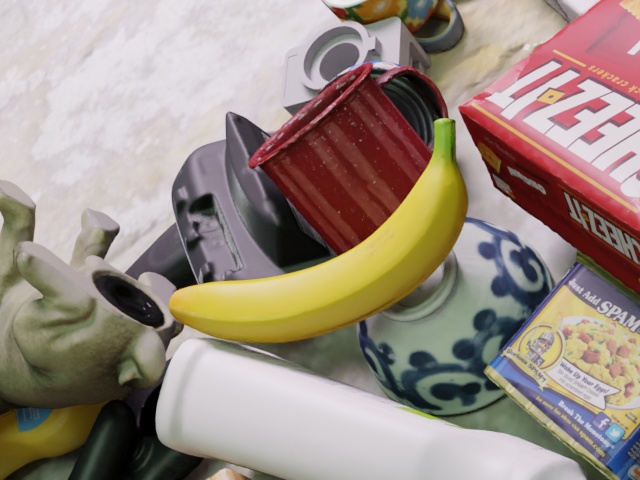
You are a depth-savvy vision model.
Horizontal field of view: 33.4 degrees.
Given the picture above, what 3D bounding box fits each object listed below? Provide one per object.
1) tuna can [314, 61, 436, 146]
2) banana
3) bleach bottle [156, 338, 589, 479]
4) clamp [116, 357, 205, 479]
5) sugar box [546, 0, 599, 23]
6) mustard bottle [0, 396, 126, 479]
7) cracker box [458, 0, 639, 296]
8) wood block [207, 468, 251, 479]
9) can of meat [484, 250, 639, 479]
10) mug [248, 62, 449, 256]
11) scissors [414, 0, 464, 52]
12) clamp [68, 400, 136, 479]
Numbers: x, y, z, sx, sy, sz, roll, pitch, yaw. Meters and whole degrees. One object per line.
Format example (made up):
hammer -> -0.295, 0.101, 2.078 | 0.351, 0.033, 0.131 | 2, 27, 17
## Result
tuna can -> 0.035, -0.069, 0.674 | 0.086, 0.086, 0.033 | -26, 11, 19
banana -> 0.007, 0.015, 0.580 | 0.198, 0.037, 0.070 | -32, 72, 18
bleach bottle -> 0.036, 0.112, 0.556 | 0.251, 0.102, 0.068 | 11, 84, 38
clamp -> -0.108, 0.147, 0.675 | 0.120, 0.039, 0.171 | 35, 89, 41
sugar box -> 0.162, -0.209, 0.696 | 0.093, 0.048, 0.176 | -40, 53, 9
mustard bottle -> -0.192, 0.107, 0.742 | 0.192, 0.058, 0.096 | -26, 46, 19
cracker box -> 0.201, -0.080, 0.533 | 0.213, 0.072, 0.164 | -37, 36, -4
wood block -> -0.028, 0.234, 0.537 | 0.090, 0.090, 0.206 | -35, 50, 12
can of meat -> 0.146, 0.067, 0.540 | 0.084, 0.057, 0.102 | -50, 48, 2
mug -> 0.027, -0.051, 0.623 | 0.117, 0.081, 0.093 | -44, 12, -14
scissors -> 0.049, -0.203, 0.787 | 0.096, 0.016, 0.202 | -46, 49, 3
clamp -> -0.180, 0.214, 0.644 | 0.165, 0.036, 0.210 | -27, 47, 30
